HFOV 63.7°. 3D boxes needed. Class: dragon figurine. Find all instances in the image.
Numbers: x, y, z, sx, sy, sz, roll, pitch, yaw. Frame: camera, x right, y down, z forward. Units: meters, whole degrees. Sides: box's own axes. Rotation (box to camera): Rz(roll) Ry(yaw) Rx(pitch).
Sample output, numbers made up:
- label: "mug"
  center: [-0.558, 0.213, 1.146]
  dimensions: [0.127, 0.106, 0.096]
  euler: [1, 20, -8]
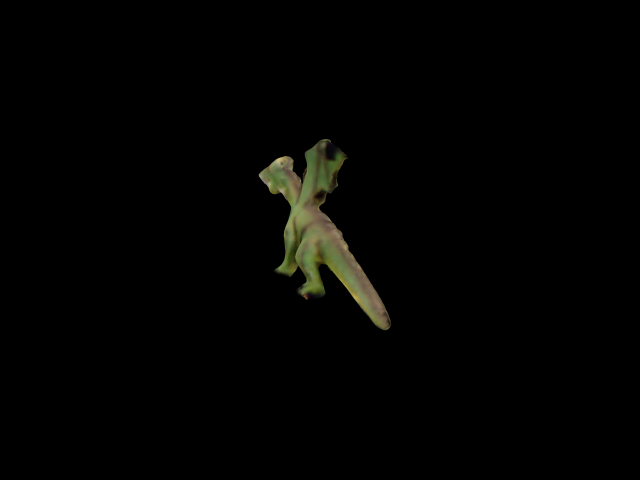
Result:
- label: "dragon figurine"
  center: [0.003, -0.043, 0.850]
  dimensions: [0.123, 0.239, 0.414]
  euler: [-11, 23, -29]
